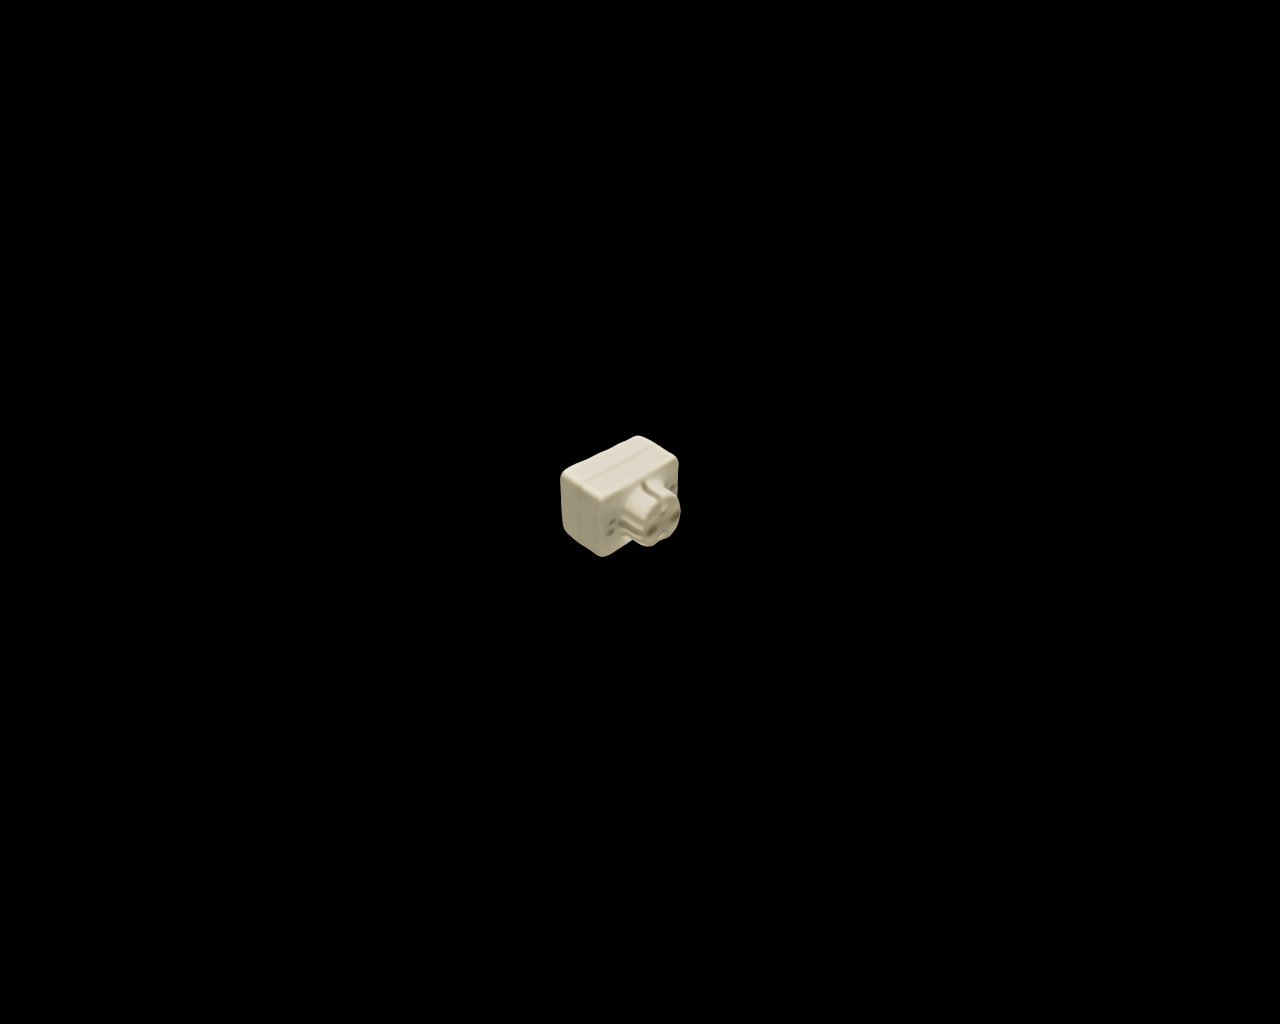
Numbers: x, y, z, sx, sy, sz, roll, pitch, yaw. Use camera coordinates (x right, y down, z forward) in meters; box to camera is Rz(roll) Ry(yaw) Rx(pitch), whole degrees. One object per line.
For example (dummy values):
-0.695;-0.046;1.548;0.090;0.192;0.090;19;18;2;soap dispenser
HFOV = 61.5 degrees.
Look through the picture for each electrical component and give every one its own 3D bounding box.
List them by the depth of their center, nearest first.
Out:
0.001;-0.003;0.650;0.066;0.047;0.077;-29;46;-33;electrical component
